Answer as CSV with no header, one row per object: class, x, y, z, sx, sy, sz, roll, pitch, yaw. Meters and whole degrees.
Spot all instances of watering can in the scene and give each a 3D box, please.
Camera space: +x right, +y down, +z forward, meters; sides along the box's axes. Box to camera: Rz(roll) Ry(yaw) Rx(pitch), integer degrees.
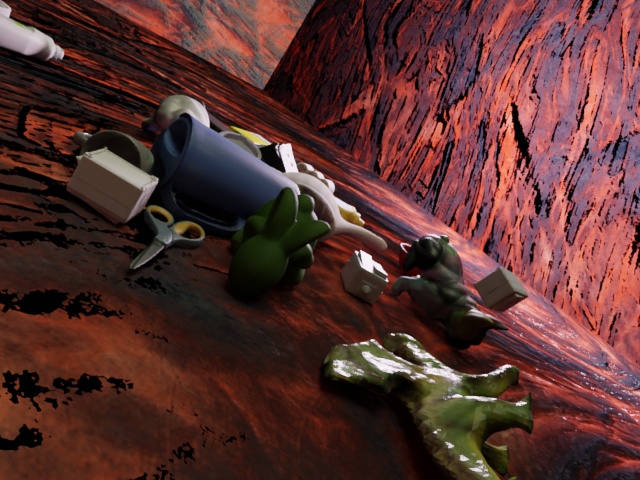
watering can,0.003,-0.054,1.075,0.347,0.103,0.227,33,15,-5

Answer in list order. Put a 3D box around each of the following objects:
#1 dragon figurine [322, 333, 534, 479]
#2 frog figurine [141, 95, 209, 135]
dragon figurine,0.112,0.194,0.584,0.243,0.121,0.412,18,9,13
frog figurine,-0.258,-0.223,1.050,0.160,0.123,0.135,27,-9,22
